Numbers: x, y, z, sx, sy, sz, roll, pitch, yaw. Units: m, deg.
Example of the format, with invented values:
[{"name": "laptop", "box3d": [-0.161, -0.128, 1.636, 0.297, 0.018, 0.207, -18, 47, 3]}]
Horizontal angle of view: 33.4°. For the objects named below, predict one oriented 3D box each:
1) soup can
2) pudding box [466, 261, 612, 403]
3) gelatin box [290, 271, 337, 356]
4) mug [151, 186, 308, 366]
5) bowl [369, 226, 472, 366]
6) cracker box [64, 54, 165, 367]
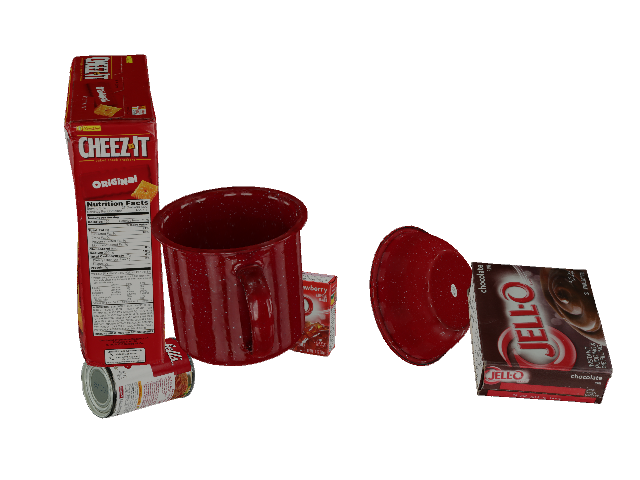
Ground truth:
[{"name": "soup can", "box3d": [-0.195, 0.146, 1.140, 0.102, 0.068, 0.069, -10, 7, -41]}, {"name": "pudding box", "box3d": [0.156, 0.066, 0.780, 0.090, 0.039, 0.113, 5, 36, -1]}, {"name": "gelatin box", "box3d": [-0.030, 0.066, 1.006, 0.089, 0.073, 0.030, 7, 17, 16]}, {"name": "mug", "box3d": [-0.047, 0.027, 0.636, 0.093, 0.081, 0.117, -12, 27, -17]}, {"name": "bowl", "box3d": [0.128, 0.059, 1.203, 0.055, 0.162, 0.161, -12, -8, 43]}, {"name": "cracker box", "box3d": [-0.170, -0.027, 0.882, 0.072, 0.214, 0.164, -3, 27, -11]}]
